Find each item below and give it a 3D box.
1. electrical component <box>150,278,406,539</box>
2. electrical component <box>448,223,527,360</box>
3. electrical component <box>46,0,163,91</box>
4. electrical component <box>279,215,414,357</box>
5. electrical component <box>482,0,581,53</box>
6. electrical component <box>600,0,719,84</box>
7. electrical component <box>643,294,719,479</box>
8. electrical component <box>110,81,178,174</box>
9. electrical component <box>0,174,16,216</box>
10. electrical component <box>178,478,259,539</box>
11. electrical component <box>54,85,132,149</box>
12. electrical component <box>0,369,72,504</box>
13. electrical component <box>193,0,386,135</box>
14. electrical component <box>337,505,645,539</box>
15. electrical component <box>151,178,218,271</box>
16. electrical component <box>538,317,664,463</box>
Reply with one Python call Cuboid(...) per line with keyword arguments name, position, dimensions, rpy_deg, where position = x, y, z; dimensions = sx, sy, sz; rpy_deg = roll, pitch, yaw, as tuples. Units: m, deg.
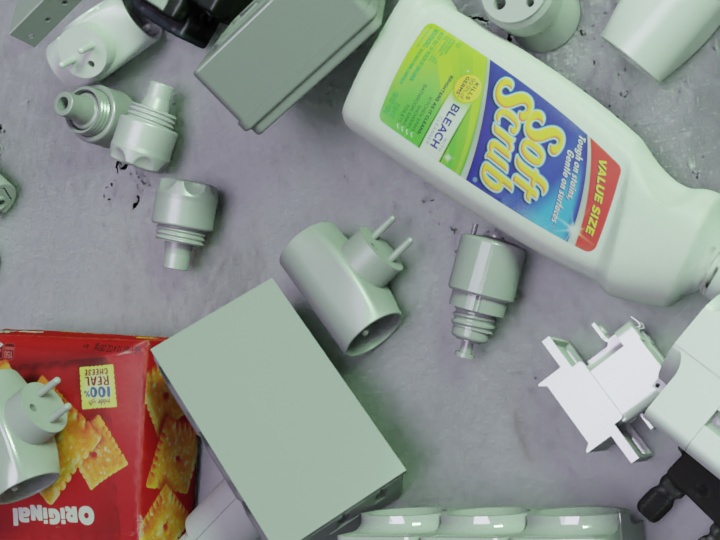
Cuboid(name="electrical component", position=(-0.050, 0.095, 0.665), dimensions=(0.089, 0.061, 0.150), rpy_deg=(-31, 67, -14))
Cuboid(name="electrical component", position=(0.071, 0.014, 0.636), dimensions=(0.040, 0.040, 0.078), rpy_deg=(15, 92, 29))
Cuboid(name="electrical component", position=(-0.192, -0.162, 0.776), dimensions=(0.077, 0.079, 0.044), rpy_deg=(-29, 104, 23))
Cuboid(name="electrical component", position=(0.000, 0.000, 0.673), dimensions=(0.079, 0.044, 0.077), rpy_deg=(-44, 67, 17))
Cuboid(name="electrical component", position=(0.100, -0.156, 0.630), dimensions=(0.045, 0.055, 0.045), rpy_deg=(-3, 83, 28))
Cuboid(name="electrical component", position=(0.164, -0.159, 0.603), dimensions=(0.079, 0.043, 0.077), rpy_deg=(46, 106, 24))
Cuboid(name="electrical component", position=(0.218, 0.016, 0.507), dimensions=(0.060, 0.105, 0.186), rpy_deg=(41, 96, 27))
Cuboid(name="electrical component", position=(-0.150, -0.102, 0.765), dimensions=(0.043, 0.043, 0.062), rpy_deg=(20, 93, 28))
Cuboid(name="electrical component", position=(-0.302, -0.070, 0.844), dimensions=(0.065, 0.044, 0.044), rpy_deg=(39, 103, 21))
Cuboid(name="electrical component", position=(-0.091, 0.169, 0.703), dimensions=(0.081, 0.043, 0.043), rpy_deg=(-47, 66, 16))
Cuboid(name="electrical component", position=(-0.193, -0.113, 0.778), dimensions=(0.043, 0.062, 0.043), rpy_deg=(-3, 83, 28))
Cuboid(name="electrical component", position=(-0.217, 0.098, 0.695), dimensions=(0.079, 0.043, 0.077), rpy_deg=(-36, 71, 21))
Cuboid(name="electrical component", position=(-0.041, -0.151, 0.671), dimensions=(0.109, 0.108, 0.056), rpy_deg=(-39, 107, 19))
Cuboid(name="electrical component", position=(0.073, 0.164, 0.590), dimensions=(0.150, 0.089, 0.061), rpy_deg=(-7, 81, 27))
Cuboid(name="electrical component", position=(-0.123, -0.031, 0.743), dimensions=(0.043, 0.043, 0.062), rpy_deg=(10, 91, 29))
Cuboid(name="electrical component", position=(0.141, 0.063, 0.592), dimensions=(0.064, 0.042, 0.081), rpy_deg=(-41, 68, 17))
